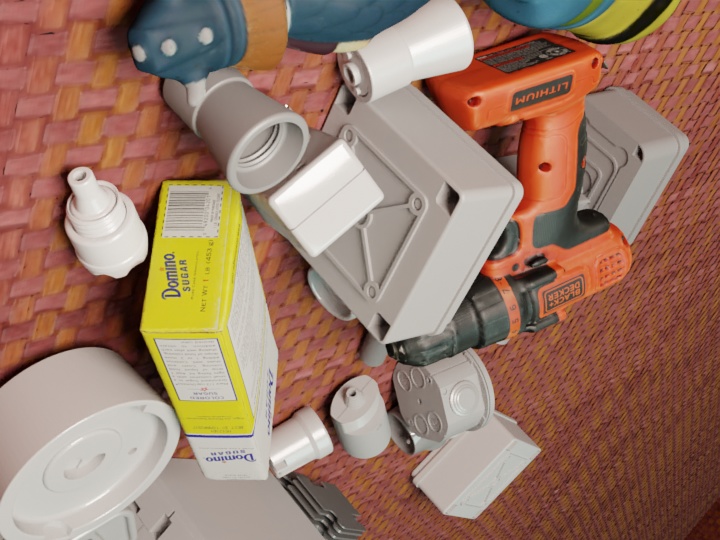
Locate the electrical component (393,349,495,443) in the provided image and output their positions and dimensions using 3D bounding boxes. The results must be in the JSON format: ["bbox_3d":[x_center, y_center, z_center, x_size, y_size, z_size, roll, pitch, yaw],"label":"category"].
[{"bbox_3d":[0.069,0.099,0.883,0.051,0.080,0.080,-19,144,-30],"label":"electrical component"}]

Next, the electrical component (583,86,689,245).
[{"bbox_3d":[0.182,-0.071,0.801,0.057,0.078,0.113,-16,142,-37],"label":"electrical component"}]

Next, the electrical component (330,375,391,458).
[{"bbox_3d":[-0.001,0.114,0.847,0.043,0.043,0.081,-37,151,-14],"label":"electrical component"}]

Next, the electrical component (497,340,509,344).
[{"bbox_3d":[0.119,0.035,0.899,0.077,0.043,0.079,-1,131,-53],"label":"electrical component"}]

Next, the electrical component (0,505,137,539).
[{"bbox_3d":[-0.189,0.154,0.634,0.095,0.059,0.053,-29,149,-27],"label":"electrical component"}]

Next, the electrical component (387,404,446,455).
[{"bbox_3d":[0.063,0.135,0.962,0.077,0.043,0.079,-31,150,-25],"label":"electrical component"}]

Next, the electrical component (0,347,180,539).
[{"bbox_3d":[-0.160,0.090,0.583,0.108,0.060,0.108,-32,150,-22],"label":"electrical component"}]

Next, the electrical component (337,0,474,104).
[{"bbox_3d":[0.021,-0.115,0.568,0.065,0.044,0.044,-27,148,-20],"label":"electrical component"}]

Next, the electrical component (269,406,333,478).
[{"bbox_3d":[-0.050,0.131,0.811,0.046,0.040,0.040,-28,149,-16],"label":"electrical component"}]

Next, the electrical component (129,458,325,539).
[{"bbox_3d":[-0.102,0.188,0.764,0.061,0.089,0.150,-50,152,10],"label":"electrical component"}]

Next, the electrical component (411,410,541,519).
[{"bbox_3d":[0.122,0.200,1.115,0.108,0.056,0.109,-47,152,5],"label":"electrical component"}]

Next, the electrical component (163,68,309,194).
[{"bbox_3d":[-0.060,-0.071,0.490,0.044,0.065,0.044,-33,151,-21],"label":"electrical component"}]

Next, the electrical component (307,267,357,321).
[{"bbox_3d":[0.000,0.000,0.691,0.055,0.048,0.066,-39,153,-26],"label":"electrical component"}]

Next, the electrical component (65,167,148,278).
[{"bbox_3d":[-0.122,-0.025,0.505,0.035,0.035,0.061,-35,149,-17],"label":"electrical component"}]

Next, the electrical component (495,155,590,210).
[{"bbox_3d":[0.107,-0.023,0.789,0.078,0.057,0.113,-13,140,-44],"label":"electrical component"}]

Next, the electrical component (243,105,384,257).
[{"bbox_3d":[-0.040,-0.057,0.539,0.047,0.083,0.075,-41,114,-7],"label":"electrical component"}]

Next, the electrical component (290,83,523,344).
[{"bbox_3d":[0.020,-0.034,0.603,0.056,0.108,0.108,-10,137,-44],"label":"electrical component"}]
